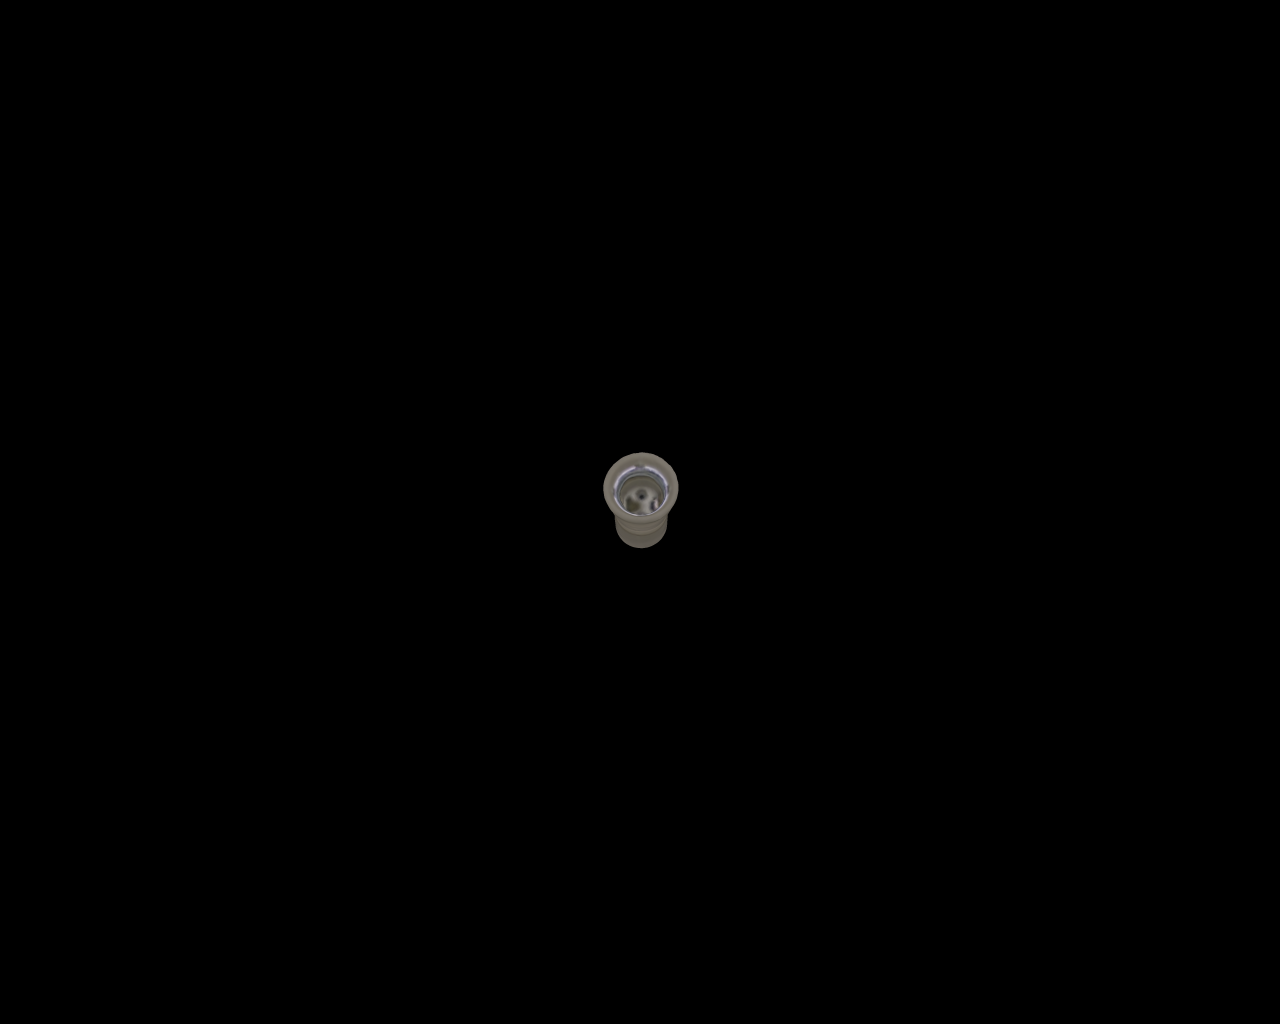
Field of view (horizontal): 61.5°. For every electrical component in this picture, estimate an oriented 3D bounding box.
[{"bbox_3d":[0.001,-0.003,0.650,0.044,0.044,0.065,0,-23,0],"label":"electrical component"}]
